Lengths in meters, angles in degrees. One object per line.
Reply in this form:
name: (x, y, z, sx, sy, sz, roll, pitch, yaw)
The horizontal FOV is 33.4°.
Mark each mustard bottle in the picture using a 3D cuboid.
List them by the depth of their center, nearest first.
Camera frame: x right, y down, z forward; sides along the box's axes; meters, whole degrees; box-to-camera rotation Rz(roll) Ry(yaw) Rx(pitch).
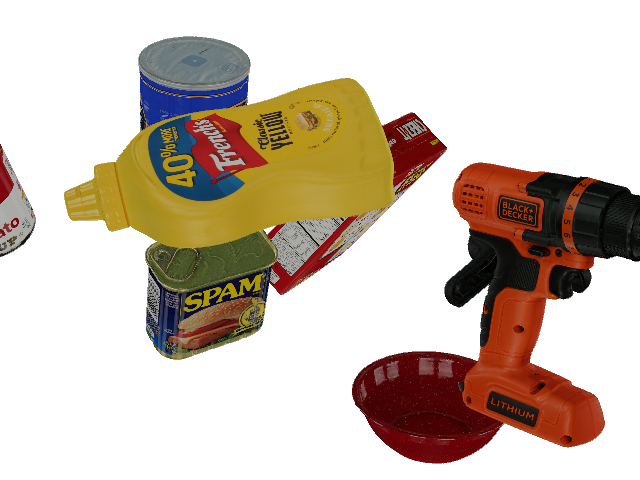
mustard bottle: (-0.058, -0.041, 0.644, 0.191, 0.096, 0.058, -13, -42, -7)

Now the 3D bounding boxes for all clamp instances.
clamp: (0.181, 0.012, 0.949, 0.120, 0.039, 0.171, 1, 25, 16)

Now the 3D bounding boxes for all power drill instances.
power drill: (0.170, 0.045, 0.754, 0.057, 0.188, 0.185, -11, 21, -42)

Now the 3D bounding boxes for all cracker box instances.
cracker box: (0.030, -0.046, 1.263, 0.214, 0.072, 0.163, -47, -8, 34)

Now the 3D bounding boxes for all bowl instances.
bowl: (0.111, 0.172, 1.060, 0.162, 0.055, 0.162, 0, 24, 0)

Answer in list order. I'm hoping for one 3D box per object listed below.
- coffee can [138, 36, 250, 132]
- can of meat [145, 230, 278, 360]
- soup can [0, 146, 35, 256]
coffee can: (-0.121, -0.109, 1.018, 0.103, 0.140, 0.103, 4, 34, -3)
can of meat: (-0.090, 0.041, 0.855, 0.101, 0.084, 0.057, -16, 48, -28)
soup can: (-0.278, -0.042, 0.857, 0.068, 0.068, 0.102, 0, -42, 12)
